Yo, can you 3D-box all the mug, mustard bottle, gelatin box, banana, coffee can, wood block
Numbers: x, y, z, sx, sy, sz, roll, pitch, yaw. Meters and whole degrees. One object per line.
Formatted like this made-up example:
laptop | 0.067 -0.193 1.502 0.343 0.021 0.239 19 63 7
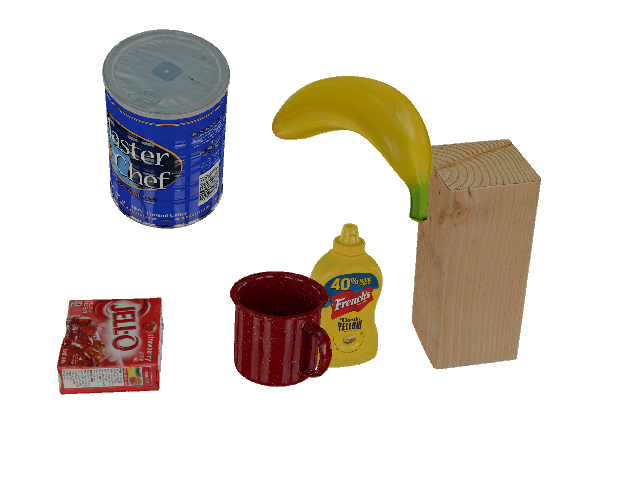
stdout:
mug | -0.033 0.090 1.018 0.117 0.081 0.093 25 33 37
mustard bottle | 0.032 0.069 1.386 0.096 0.192 0.058 -4 24 -18
gelatin box | -0.158 0.078 0.812 0.073 0.030 0.089 -1 31 -5
banana | 0.021 -0.078 0.721 0.037 0.070 0.198 21 9 -34
coffee can | -0.132 -0.094 0.915 0.102 0.103 0.140 0 -39 -8
wood block | 0.148 0.015 1.050 0.090 0.206 0.090 -6 32 -10
